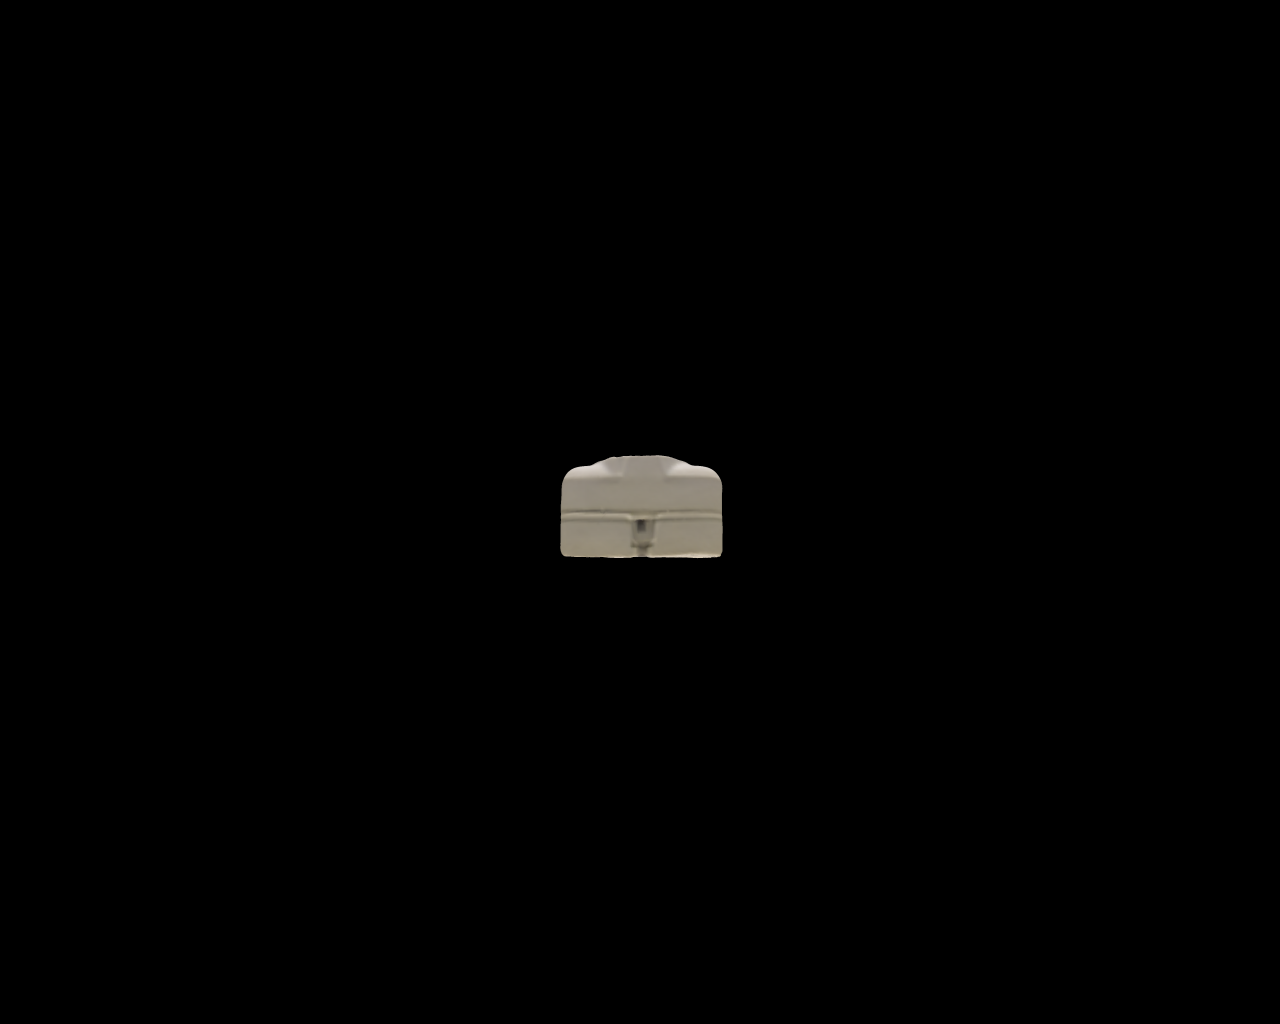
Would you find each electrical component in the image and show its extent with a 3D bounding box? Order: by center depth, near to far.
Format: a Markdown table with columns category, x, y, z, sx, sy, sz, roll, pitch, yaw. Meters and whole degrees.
| category | x | y | z | sx | sy | sz | roll | pitch | yaw |
| --- | --- | --- | --- | --- | --- | --- | --- | --- | --- |
| electrical component | 0.001 | -0.003 | 0.650 | 0.095 | 0.059 | 0.053 | 0 | -4 | -2 |
